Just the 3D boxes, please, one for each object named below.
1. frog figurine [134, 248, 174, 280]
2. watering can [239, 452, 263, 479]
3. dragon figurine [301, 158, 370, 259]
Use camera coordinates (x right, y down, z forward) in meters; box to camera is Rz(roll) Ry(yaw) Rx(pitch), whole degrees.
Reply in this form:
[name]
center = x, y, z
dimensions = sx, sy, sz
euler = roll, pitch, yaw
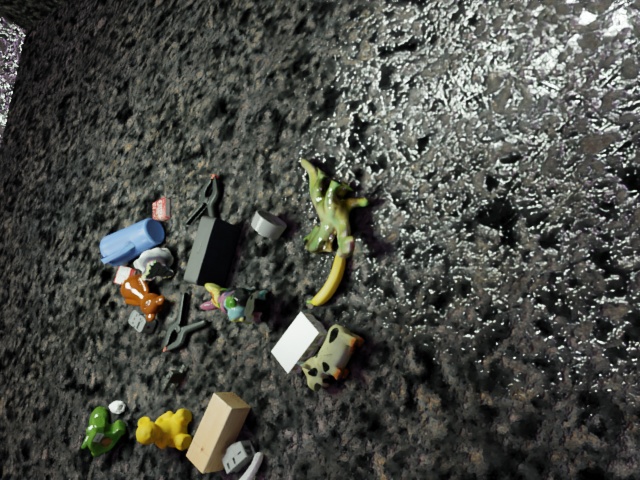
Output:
[frog figurine]
center = -0.625, 0.071, 1.928
dimensions = 0.138, 0.120, 0.162
euler = -25, 39, -13
[watering can]
center = -0.271, 0.774, 1.449
dimensions = 0.222, 0.355, 0.102
euler = -15, -44, 42
[dragon figurine]
center = 0.005, -0.078, 1.544
dimensions = 0.121, 0.241, 0.416
euler = 19, 14, -37
